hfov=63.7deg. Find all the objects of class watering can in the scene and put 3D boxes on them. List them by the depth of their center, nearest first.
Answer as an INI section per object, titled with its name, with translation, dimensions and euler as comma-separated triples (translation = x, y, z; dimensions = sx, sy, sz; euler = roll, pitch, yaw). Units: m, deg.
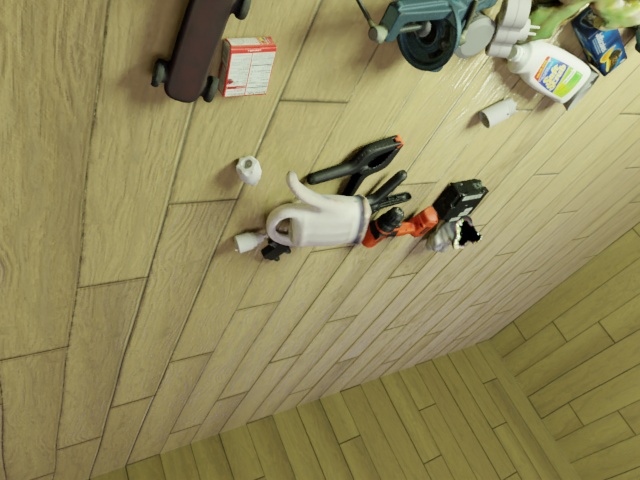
[watering can]
translation = 0.003, -0.054, 1.082
dimensions = 0.224, 0.106, 0.342
euler = -3, -20, -12

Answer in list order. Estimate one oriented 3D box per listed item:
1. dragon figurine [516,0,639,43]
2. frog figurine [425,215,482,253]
[dragon figurine]
translation = 0.412, -0.427, 0.887
dimensions = 0.411, 0.125, 0.238
euler = -1, -28, -18
[frog figurine]
translation = 0.385, -0.023, 1.562
dimensions = 0.139, 0.121, 0.159
euler = -38, 19, -26
